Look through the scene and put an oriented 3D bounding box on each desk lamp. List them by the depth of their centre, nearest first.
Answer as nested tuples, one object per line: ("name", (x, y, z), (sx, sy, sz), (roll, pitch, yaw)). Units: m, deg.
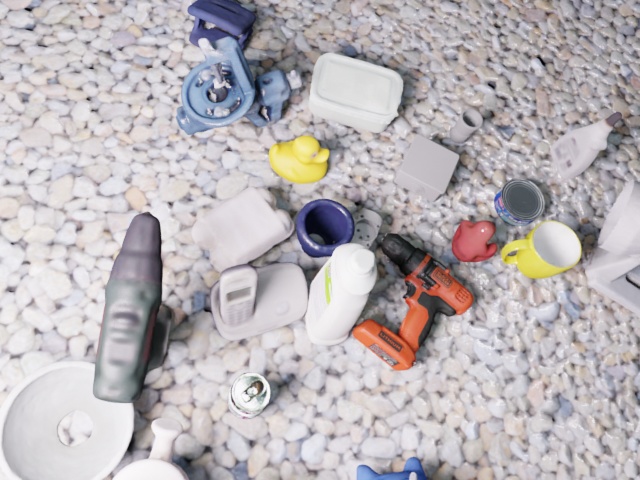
("desk lamp", (0.543, 0.014, 0.961), (0.203, 0.213, 0.118), (32, 66, 1))

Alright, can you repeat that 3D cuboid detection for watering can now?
("watering can", (-0.209, 0.310, 0.695), (0.101, 0.194, 0.173), (-7, 71, -14))

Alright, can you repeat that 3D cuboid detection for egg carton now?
("egg carton", (-0.122, -0.017, 0.906), (0.150, 0.069, 0.107), (-35, 80, -22))

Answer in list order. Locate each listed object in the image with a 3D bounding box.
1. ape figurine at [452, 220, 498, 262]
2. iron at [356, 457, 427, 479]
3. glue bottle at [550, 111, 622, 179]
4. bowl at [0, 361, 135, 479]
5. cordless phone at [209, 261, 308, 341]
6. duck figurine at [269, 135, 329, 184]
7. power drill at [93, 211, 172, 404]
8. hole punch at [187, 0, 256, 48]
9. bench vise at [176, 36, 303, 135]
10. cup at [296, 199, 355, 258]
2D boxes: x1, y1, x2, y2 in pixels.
("ape figurine", (0.268, -0.004, 0.974), (0.076, 0.092, 0.078), (-25, 76, -20))
("iron", (0.120, 0.426, 0.751), (0.119, 0.141, 0.258), (-4, 70, -13))
("glue bottle", (0.490, -0.181, 1.046), (0.037, 0.173, 0.078), (-8, 71, -15))
("bowl", (-0.329, 0.248, 0.757), (0.167, 0.074, 0.167), (4, 69, -11))
("cordless phone", (-0.083, 0.072, 0.818), (0.148, 0.185, 0.094), (-18, 74, -18))
("duck figurine", (-0.032, -0.146, 0.966), (0.104, 0.086, 0.077), (15, 67, -6))
("power drill", (-0.243, 0.102, 0.759), (0.076, 0.208, 0.229), (7, 68, -9))
("hole punch", (-0.177, -0.397, 1.028), (0.108, 0.091, 0.101), (23, 66, -3))
("bench vise", (-0.132, -0.263, 0.916), (0.208, 0.219, 0.121), (-34, 79, -21))
("cup", (0.008, 0.003, 0.913), (0.092, 0.095, 0.117), (-25, 76, -19))
